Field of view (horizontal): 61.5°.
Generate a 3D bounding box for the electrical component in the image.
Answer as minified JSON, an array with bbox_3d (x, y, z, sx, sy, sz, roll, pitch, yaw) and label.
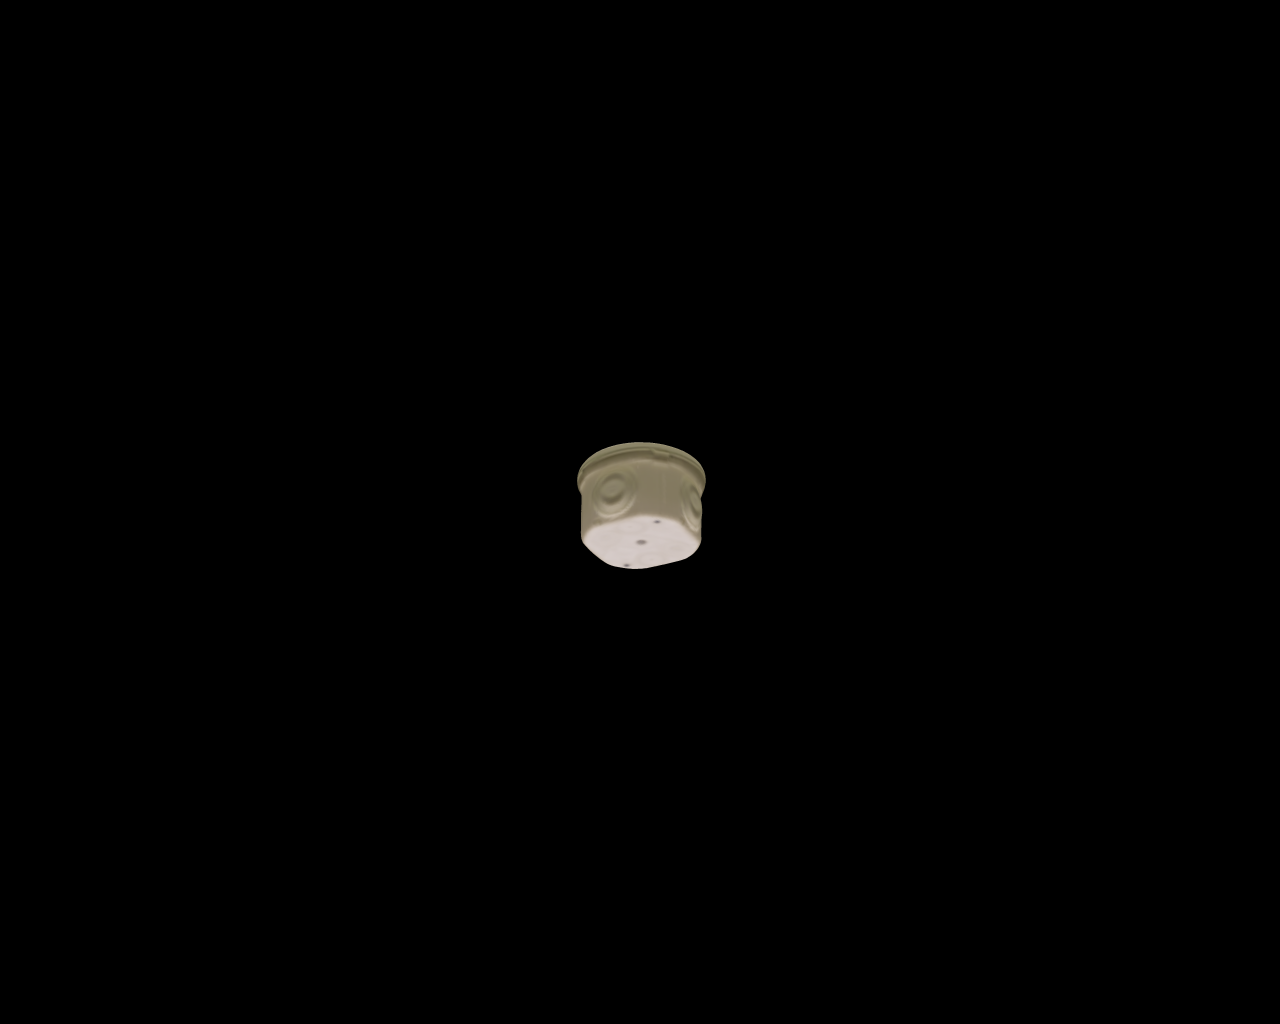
[{"bbox_3d":[0.001,-0.003,0.650,0.080,0.051,0.080,0,-29,0],"label":"electrical component"}]
